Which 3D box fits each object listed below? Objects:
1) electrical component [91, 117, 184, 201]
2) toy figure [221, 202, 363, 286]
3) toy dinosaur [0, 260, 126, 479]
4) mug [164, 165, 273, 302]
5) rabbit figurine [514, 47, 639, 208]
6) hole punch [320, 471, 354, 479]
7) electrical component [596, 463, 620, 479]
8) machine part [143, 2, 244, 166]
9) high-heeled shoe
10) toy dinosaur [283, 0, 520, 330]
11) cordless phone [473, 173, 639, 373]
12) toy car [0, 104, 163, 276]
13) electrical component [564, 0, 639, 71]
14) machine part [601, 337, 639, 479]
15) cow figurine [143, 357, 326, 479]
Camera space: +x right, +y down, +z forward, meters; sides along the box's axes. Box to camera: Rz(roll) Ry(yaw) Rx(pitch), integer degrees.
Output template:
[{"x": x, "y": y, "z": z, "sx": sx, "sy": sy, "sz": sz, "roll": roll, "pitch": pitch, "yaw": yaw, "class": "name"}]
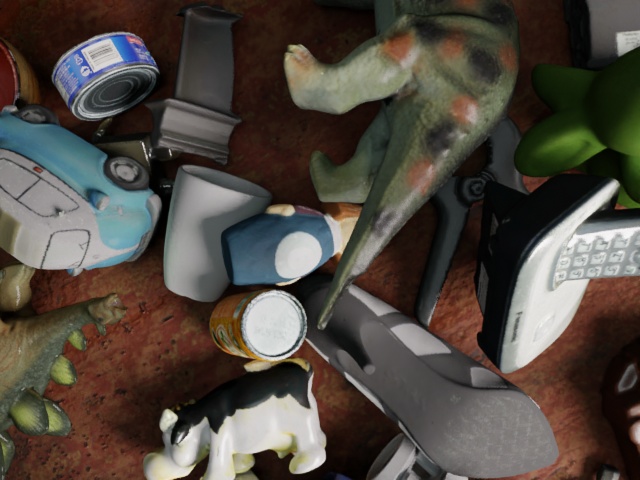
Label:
[{"x": -0.169, "y": -0.075, "z": 0.496, "sx": 0.102, "sy": 0.045, "sz": 0.078, "roll": -9, "pitch": 119, "yaw": 12, "class": "electrical component"}, {"x": -0.001, "y": -0.001, "z": 0.436, "sx": 0.154, "sy": 0.064, "sz": 0.058, "roll": -13, "pitch": 54, "yaw": -21, "class": "toy figure"}, {"x": -0.370, "y": 0.153, "z": 0.505, "sx": 0.472, "sy": 0.105, "sz": 0.198, "roll": -21, "pitch": 92, "yaw": 13, "class": "toy dinosaur"}, {"x": -0.085, "y": 0.001, "z": 0.472, "sx": 0.109, "sy": 0.081, "sz": 0.107, "roll": 20, "pitch": 103, "yaw": -11, "class": "mug"}, {"x": 0.219, "y": -0.086, "z": 0.357, "sx": 0.159, "sy": 0.170, "sz": 0.121, "roll": 12, "pitch": 89, "yaw": 33, "class": "rabbit figurine"}, {"x": 0.023, "y": 0.258, "z": 0.442, "sx": 0.116, "sy": 0.092, "sz": 0.142, "roll": 57, "pitch": 141, "yaw": 31, "class": "hole punch"}, {"x": 0.244, "y": 0.238, "z": 0.449, "sx": 0.063, "sy": 0.021, "sz": 0.094, "roll": 17, "pitch": 94, "yaw": 8, "class": "electrical component"}, {"x": -0.106, "y": -0.140, "z": 0.473, "sx": 0.084, "sy": 0.039, "sz": 0.138, "roll": 11, "pitch": 84, "yaw": -31, "class": "machine part"}, {"x": 0.086, "y": 0.112, "z": 0.464, "sx": 0.248, "sy": 0.145, "sz": 0.086, "roll": 34, "pitch": 96, "yaw": -22, "class": "high-heeled shoe"}, {"x": 0.077, "y": -0.145, "z": 0.387, "sx": 0.192, "sy": 0.131, "sz": 0.404, "roll": -6, "pitch": 81, "yaw": 15, "class": "toy dinosaur"}, {"x": 0.203, "y": 0.022, "z": 0.363, "sx": 0.184, "sy": 0.089, "sz": 0.146, "roll": -3, "pitch": 134, "yaw": 8, "class": "cordless phone"}, {"x": -0.222, "y": -0.032, "z": 0.445, "sx": 0.161, "sy": 0.103, "sz": 0.109, "roll": 37, "pitch": 127, "yaw": -6, "class": "toy car"}, {"x": 0.255, "y": -0.195, "z": 0.416, "sx": 0.115, "sy": 0.058, "sz": 0.134, "roll": -1, "pitch": 92, "yaw": 7, "class": "electrical component"}, {"x": 0.321, "y": 0.146, "z": 0.418, "sx": 0.179, "sy": 0.056, "sz": 0.179, "roll": 0, "pitch": 93, "yaw": 8, "class": "machine part"}, {"x": -0.082, "y": 0.161, "z": 0.475, "sx": 0.167, "sy": 0.068, "sz": 0.098, "roll": -12, "pitch": 84, "yaw": 6, "class": "cow figurine"}]
